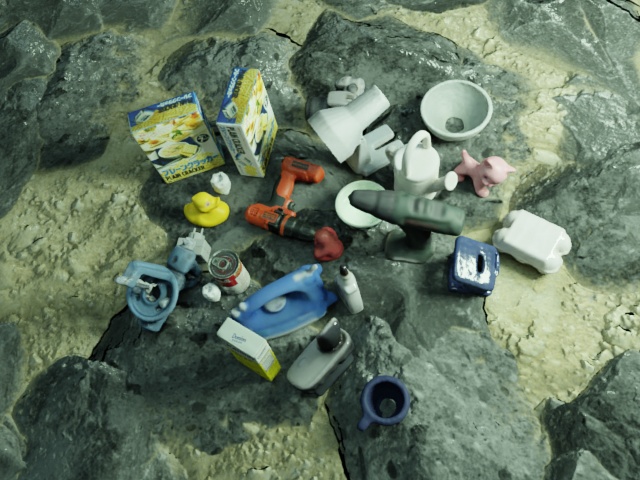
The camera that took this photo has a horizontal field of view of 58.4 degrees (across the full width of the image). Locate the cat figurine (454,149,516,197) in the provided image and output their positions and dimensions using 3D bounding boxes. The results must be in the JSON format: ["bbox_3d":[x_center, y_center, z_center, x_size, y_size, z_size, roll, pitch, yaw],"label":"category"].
[{"bbox_3d":[0.363,-0.158,1.270,0.127,0.118,0.067,37,75,22],"label":"cat figurine"}]

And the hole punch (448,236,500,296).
[{"bbox_3d":[0.321,0.052,1.188,0.101,0.091,0.109,6,65,11],"label":"hole punch"}]

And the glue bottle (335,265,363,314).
[{"bbox_3d":[0.055,0.090,1.162,0.037,0.173,0.078,-27,63,-5],"label":"glue bottle"}]

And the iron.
[{"bbox_3d":[-0.100,0.130,1.182,0.258,0.142,0.118,-27,63,-5],"label":"iron"}]

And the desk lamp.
[{"bbox_3d":[0.085,-0.243,1.296,0.203,0.214,0.117,-31,64,-7],"label":"desk lamp"}]

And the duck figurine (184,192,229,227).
[{"bbox_3d":[-0.273,-0.080,1.340,0.104,0.086,0.077,-2,64,7],"label":"duck figurine"}]

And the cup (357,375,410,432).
[{"bbox_3d":[0.116,0.321,1.085,0.091,0.095,0.118,39,75,23],"label":"cup"}]

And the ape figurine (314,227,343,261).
[{"bbox_3d":[0.012,0.004,1.255,0.076,0.092,0.078,33,73,21],"label":"ape figurine"}]

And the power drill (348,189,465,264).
[{"bbox_3d":[0.177,-0.030,1.183,0.229,0.209,0.075,7,65,11],"label":"power drill"}]

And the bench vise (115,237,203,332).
[{"bbox_3d":[-0.347,0.071,1.202,0.121,0.220,0.207,8,66,12],"label":"bench vise"}]

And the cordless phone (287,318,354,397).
[{"bbox_3d":[-0.006,0.218,1.102,0.094,0.185,0.148,34,73,22],"label":"cordless phone"}]

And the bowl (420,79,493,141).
[{"bbox_3d":[0.322,-0.295,1.366,0.167,0.075,0.167,-3,64,7],"label":"bowl"}]

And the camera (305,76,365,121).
[{"bbox_3d":[0.036,-0.336,1.412,0.136,0.101,0.143,6,65,11],"label":"camera"}]

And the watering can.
[{"bbox_3d":[0.218,-0.162,1.249,0.172,0.194,0.101,13,67,14],"label":"watering can"}]

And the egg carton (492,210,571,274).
[{"bbox_3d":[0.445,0.004,1.206,0.150,0.069,0.107,28,71,20],"label":"egg carton"}]
